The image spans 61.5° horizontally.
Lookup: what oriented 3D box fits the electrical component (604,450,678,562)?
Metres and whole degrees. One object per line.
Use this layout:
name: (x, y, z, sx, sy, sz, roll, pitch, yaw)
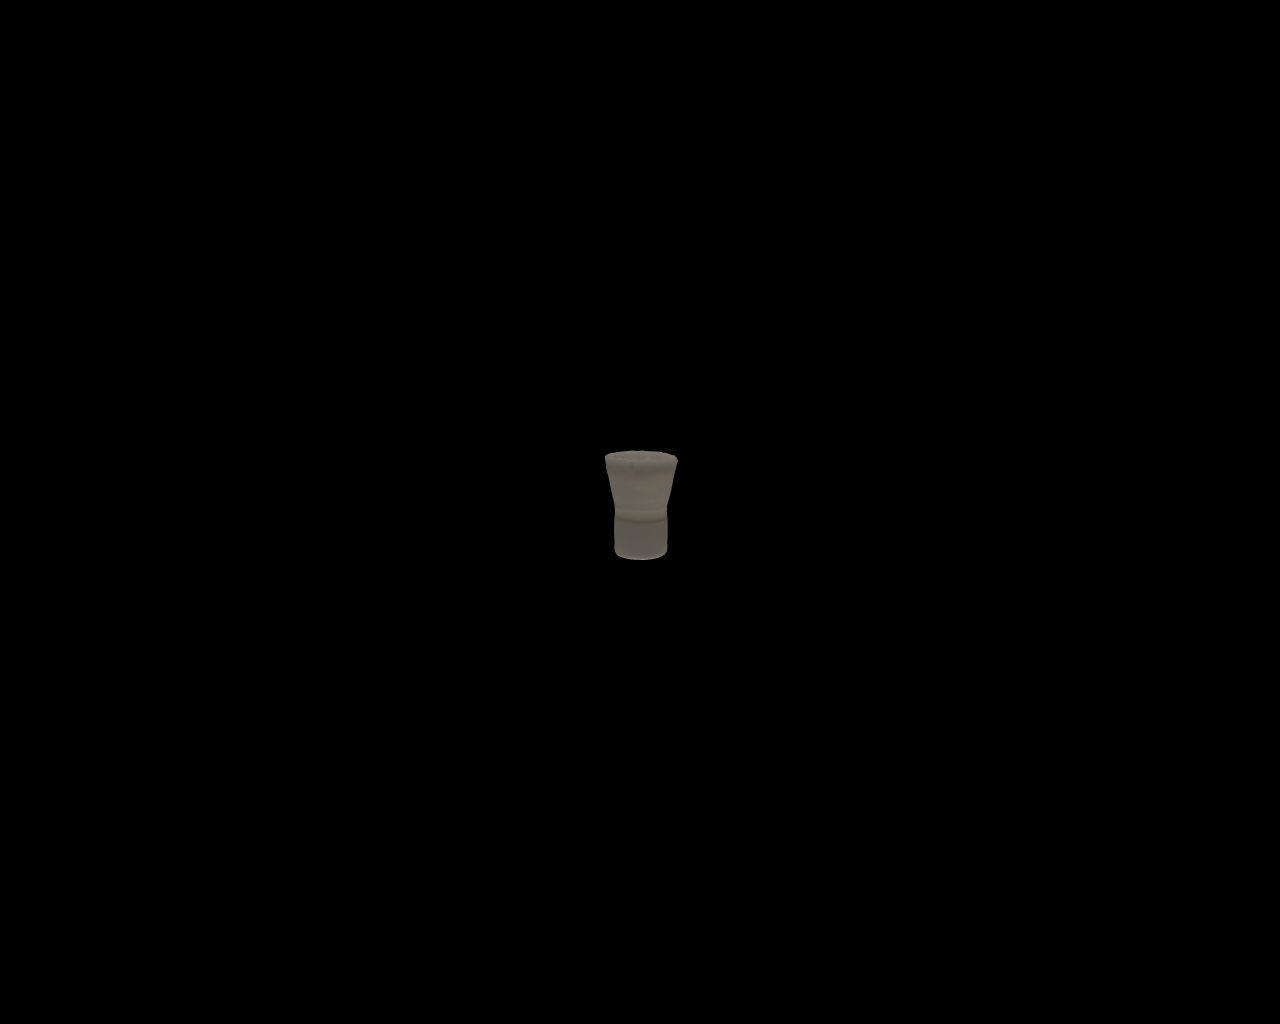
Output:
electrical component: (0.001, -0.003, 0.650, 0.044, 0.065, 0.044, 0, 11, 0)
